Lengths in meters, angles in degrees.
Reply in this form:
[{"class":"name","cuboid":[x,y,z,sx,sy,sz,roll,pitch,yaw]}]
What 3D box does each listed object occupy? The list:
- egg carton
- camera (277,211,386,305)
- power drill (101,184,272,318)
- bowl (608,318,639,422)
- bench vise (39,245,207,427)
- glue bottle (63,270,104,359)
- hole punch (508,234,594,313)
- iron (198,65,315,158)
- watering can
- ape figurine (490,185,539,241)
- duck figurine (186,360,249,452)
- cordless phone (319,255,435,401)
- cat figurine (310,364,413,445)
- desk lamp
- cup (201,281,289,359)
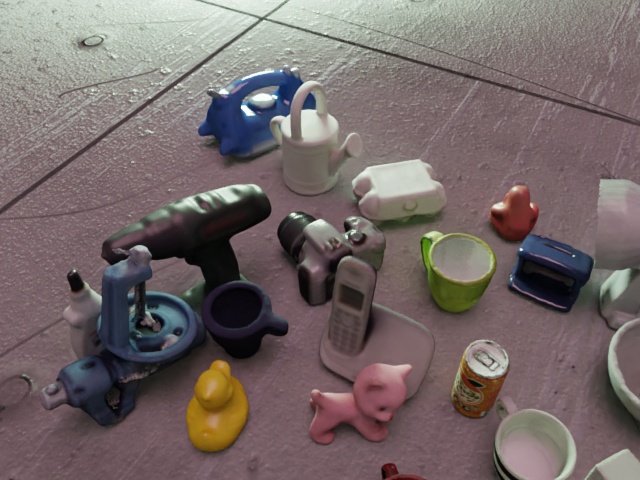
[{"class":"egg carton","cuboid":[0.133,-0.078,0.967,0.150,0.069,0.107,-10,48,-9]},{"class":"camera","cuboid":[0.008,0.003,0.872,0.143,0.101,0.136,-28,53,-23]},{"class":"power drill","cuboid":[-0.164,0.025,0.779,0.230,0.208,0.075,-34,56,-27]},{"class":"bowl","cuboid":[0.440,0.184,0.723,0.167,0.075,0.167,0,47,0]},{"class":"bench vise","cuboid":[-0.232,0.120,0.684,0.121,0.220,0.208,20,51,18]},{"class":"glue bottle","cuboid":[-0.293,0.098,0.736,0.037,0.173,0.078,28,54,24]},{"class":"hole punch","cuboid":[0.344,0.033,0.850,0.108,0.091,0.101,24,52,21]},{"class":"iron","cuboid":[-0.105,-0.264,1.089,0.259,0.141,0.118,-31,55,-25]},{"class":"watering can","cuboid":[-0.009,-0.177,0.974,0.172,0.194,0.101,8,48,8]},{"class":"ape figurine","cuboid":[0.317,-0.050,0.925,0.077,0.092,0.076,12,49,11]},{"class":"duck figurine","cuboid":[-0.130,0.199,0.703,0.077,0.086,0.104,5,48,5]},{"class":"cordless phone","cuboid":[0.074,0.107,0.718,0.147,0.185,0.094,19,51,17]},{"class":"cat figurine","cuboid":[0.049,0.190,0.689,0.128,0.118,0.067,-4,48,-3]},{"class":"desk lamp","cuboid":[0.450,0.025,0.774,0.203,0.214,0.118,15,49,14]},{"class":"cup","cuboid":[-0.095,0.119,0.769,0.117,0.095,0.092,15,49,13]}]
